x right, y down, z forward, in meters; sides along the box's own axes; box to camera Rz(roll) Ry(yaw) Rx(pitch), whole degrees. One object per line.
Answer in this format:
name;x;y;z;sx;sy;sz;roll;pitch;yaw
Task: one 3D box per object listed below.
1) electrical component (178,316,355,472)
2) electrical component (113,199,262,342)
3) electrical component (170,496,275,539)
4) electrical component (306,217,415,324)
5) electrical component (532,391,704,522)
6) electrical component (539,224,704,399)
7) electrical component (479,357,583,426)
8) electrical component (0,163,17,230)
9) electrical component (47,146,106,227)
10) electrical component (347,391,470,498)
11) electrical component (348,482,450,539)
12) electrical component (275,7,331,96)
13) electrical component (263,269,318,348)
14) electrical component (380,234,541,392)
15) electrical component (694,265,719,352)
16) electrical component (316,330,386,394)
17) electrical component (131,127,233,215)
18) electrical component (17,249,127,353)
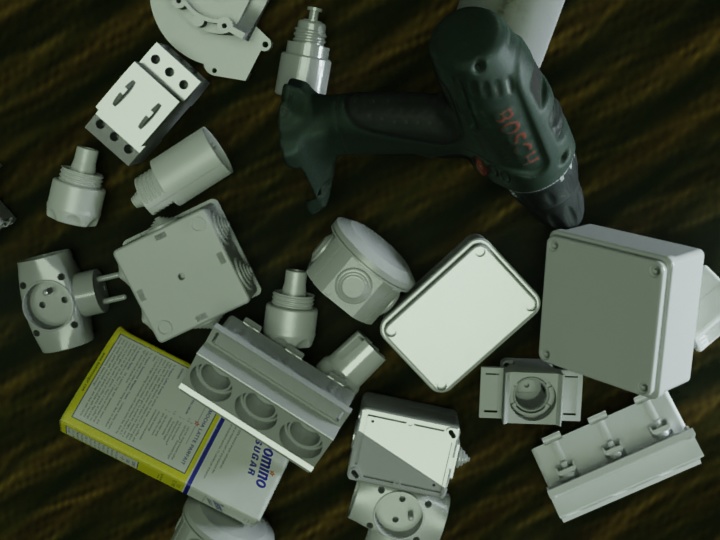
electrical component;-0.070;0.094;0.842;0.121;0.063;0.078;32;127;0
electrical component;-0.140;0.001;0.869;0.100;0.048;0.099;-25;98;7
electrical component;-0.116;0.223;0.889;0.080;0.080;0.051;28;105;-2
electrical component;0.000;0.000;0.850;0.080;0.080;0.051;40;104;-4
electrical component;0.206;0.149;0.870;0.121;0.078;0.063;-25;68;6
electrical component;0.197;0.028;0.820;0.109;0.056;0.108;18;113;44
electrical component;0.136;0.096;0.867;0.081;0.064;0.042;2;100;2
electrical component;-0.319;-0.049;0.873;0.081;0.042;0.063;-39;99;8
electrical component;-0.226;-0.068;0.865;0.043;0.043;0.062;15;98;0
electrical component;0.042;0.142;0.879;0.096;0.061;0.061;12;100;0
electrical component;0.027;0.214;0.900;0.077;0.044;0.079;17;99;-1
electrical component;-0.042;-0.166;0.844;0.040;0.040;0.078;11;99;0
electrical component;-0.055;0.031;0.874;0.043;0.043;0.062;8;97;1
electrical component;0.079;0.034;0.863;0.113;0.057;0.078;-43;95;8
electrical component;0.258;0.018;0.854;0.047;0.066;0.076;-42;66;7
electrical component;-0.007;0.077;0.882;0.046;0.040;0.040;-44;95;3
electrical component;-0.147;-0.075;0.861;0.081;0.043;0.043;-31;97;6
electrical component;-0.231;0.021;0.878;0.079;0.044;0.077;-13;98;4
